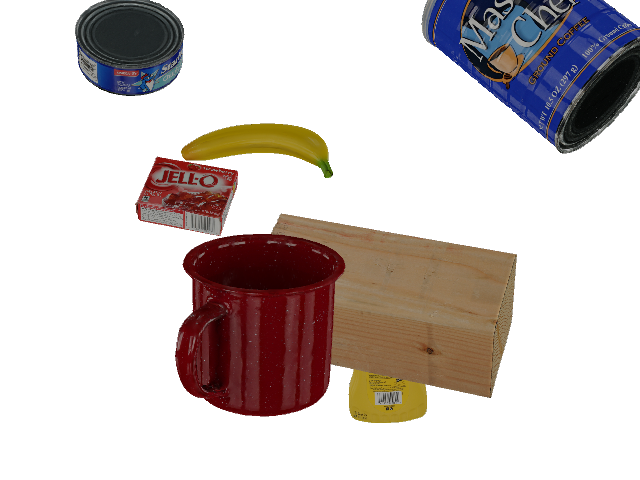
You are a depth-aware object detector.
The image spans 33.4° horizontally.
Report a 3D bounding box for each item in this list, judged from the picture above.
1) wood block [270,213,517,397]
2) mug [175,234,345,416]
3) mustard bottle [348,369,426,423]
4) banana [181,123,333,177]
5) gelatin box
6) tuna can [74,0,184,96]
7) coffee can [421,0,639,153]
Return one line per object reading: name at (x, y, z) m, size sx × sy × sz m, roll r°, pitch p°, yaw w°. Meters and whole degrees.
wood block at (0.053, 0.053, 0.902) m, size 0.206 × 0.090 × 0.091 m, roll 11°, pitch -42°, yaw 16°
mug at (-0.040, 0.053, 0.615) m, size 0.093 × 0.081 × 0.117 m, roll 14°, pitch 23°, yaw 30°
mustard bottle at (0.079, 0.125, 1.293) m, size 0.096 × 0.192 × 0.058 m, roll -2°, pitch 20°, yaw 3°
banana at (-0.072, -0.118, 1.320) m, size 0.198 × 0.037 × 0.069 m, roll 6°, pitch 39°, yaw 16°
gelatin box at (-0.136, -0.047, 1.091) m, size 0.089 × 0.030 × 0.073 m, roll 11°, pitch 46°, yaw 4°
tuna can at (-0.153, -0.156, 0.860) m, size 0.086 × 0.086 × 0.034 m, roll 0°, pitch -40°, yaw -9°
coffee can at (0.159, -0.147, 0.783) m, size 0.140 × 0.103 × 0.102 m, roll 45°, pitch 21°, yaw 23°
